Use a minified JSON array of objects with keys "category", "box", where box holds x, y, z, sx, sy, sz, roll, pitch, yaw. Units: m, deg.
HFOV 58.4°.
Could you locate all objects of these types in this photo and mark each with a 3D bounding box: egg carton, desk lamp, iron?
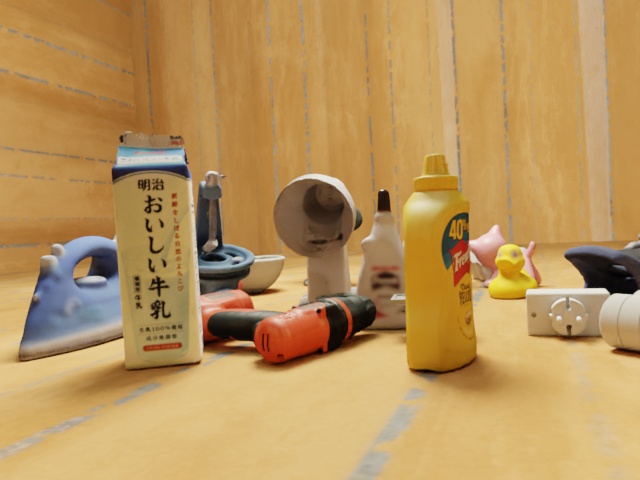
[{"category":"egg carton","box":[0.372,0.050,1.194,0.107,0.069,0.150,-3,1,-2]},{"category":"desk lamp","box":[0.008,0.003,0.904,0.117,0.213,0.203,-3,1,11]},{"category":"iron","box":[-0.310,0.059,0.752,0.118,0.141,0.258,-3,1,7]}]

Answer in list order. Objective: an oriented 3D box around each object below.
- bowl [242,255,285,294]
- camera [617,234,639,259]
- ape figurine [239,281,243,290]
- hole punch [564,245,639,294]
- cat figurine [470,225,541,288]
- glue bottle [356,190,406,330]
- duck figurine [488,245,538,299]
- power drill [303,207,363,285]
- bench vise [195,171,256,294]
[{"category":"bowl","box":[-0.154,0.074,1.203,0.167,0.075,0.167,-3,1,0]},{"category":"camera","box":[0.483,0.036,0.853,0.137,0.101,0.143,-3,1,0]},{"category":"ape figurine","box":[-0.183,0.070,1.067,0.076,0.092,0.077,-4,2,-27]},{"category":"hole punch","box":[0.371,0.050,0.715,0.101,0.091,0.108,-3,1,-14]},{"category":"cat figurine","box":[0.344,0.030,1.078,0.127,0.118,0.067,-2,2,32]},{"category":"glue bottle","box":[0.081,0.024,0.715,0.078,0.173,0.037,-3,2,5]},{"category":"duck figurine","box":[0.319,0.050,0.950,0.077,0.086,0.105,-2,2,37]},{"category":"power drill","box":[0.006,-0.003,1.285,0.076,0.208,0.228,-4,2,-39]},{"category":"bench vise","box":[-0.181,0.011,0.878,0.122,0.220,0.206,-4,2,-39]}]
